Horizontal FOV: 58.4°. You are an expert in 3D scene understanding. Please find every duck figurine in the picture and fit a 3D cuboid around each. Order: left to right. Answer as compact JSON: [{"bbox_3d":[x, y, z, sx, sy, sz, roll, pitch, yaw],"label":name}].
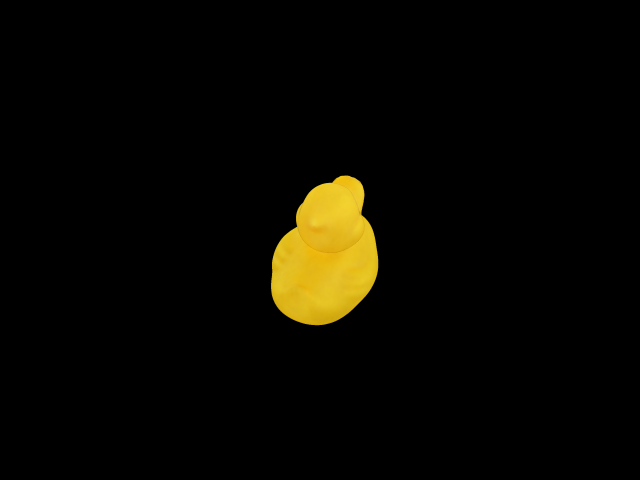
[{"bbox_3d":[0.004,0.001,0.400,0.077,0.086,0.105,21,58,14],"label":"duck figurine"}]
